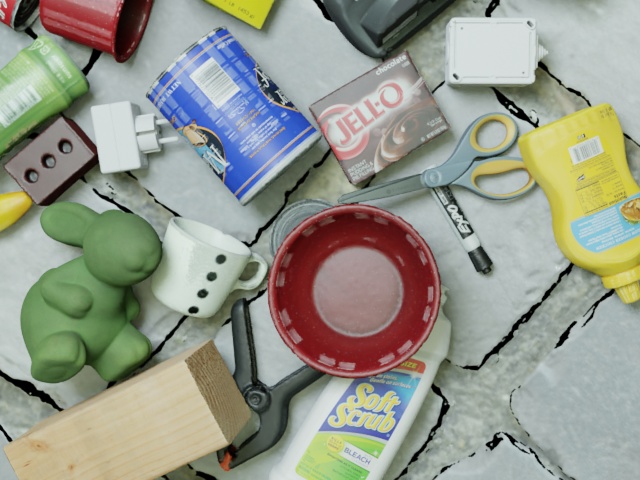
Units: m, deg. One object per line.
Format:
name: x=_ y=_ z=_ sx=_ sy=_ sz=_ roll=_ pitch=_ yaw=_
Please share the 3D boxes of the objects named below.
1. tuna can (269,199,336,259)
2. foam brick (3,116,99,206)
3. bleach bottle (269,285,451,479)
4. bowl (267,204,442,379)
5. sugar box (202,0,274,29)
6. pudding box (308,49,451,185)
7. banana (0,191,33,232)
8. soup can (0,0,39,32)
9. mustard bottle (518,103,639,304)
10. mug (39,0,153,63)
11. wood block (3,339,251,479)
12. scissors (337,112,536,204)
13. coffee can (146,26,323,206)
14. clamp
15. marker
tuna can: x=-0.007 y=0.001 z=1.058 sx=0.086 sy=0.034 sz=0.086 roll=0 pitch=94 yaw=1
foam brick: x=-0.261 y=-0.077 z=1.049 sx=0.078 sy=0.051 sz=0.053 roll=-41 pitch=92 yaw=3
bleach bottle: x=0.050 y=0.149 z=1.055 sx=0.102 sy=0.068 sz=0.251 roll=27 pitch=91 yaw=3
bowl: x=0.034 y=0.048 z=1.008 sx=0.162 sy=0.055 sz=0.162 roll=0 pitch=87 yaw=7
sugar box: x=-0.060 y=-0.301 z=1.011 sx=0.093 sy=0.048 sz=0.176 roll=21 pitch=99 yaw=-42
pudding box: x=0.058 y=-0.119 z=1.046 sx=0.113 sy=0.039 sz=0.090 roll=-30 pitch=92 yaw=3
banana: x=-0.384 y=-0.025 z=1.055 sx=0.197 sy=0.037 sz=0.070 roll=6 pitch=128 yaw=-4
soup can: x=-0.319 y=-0.257 z=1.031 sx=0.102 sy=0.068 sz=0.068 roll=32 pitch=94 yaw=-1
mustard bottle: x=0.270 y=-0.029 z=1.037 sx=0.096 sy=0.058 sz=0.191 roll=-23 pitch=93 yaw=-10
mug: x=-0.214 y=-0.230 z=1.009 sx=0.081 sy=0.117 sz=0.093 roll=20 pitch=74 yaw=5
wood block: x=-0.183 y=0.185 z=1.029 sx=0.206 sy=0.090 sz=0.090 roll=-27 pitch=93 yaw=13
scissors: x=0.116 y=-0.079 z=1.041 sx=0.201 sy=0.016 sz=0.096 roll=2 pitch=86 yaw=-11
coffee can: x=-0.081 y=-0.117 z=1.017 sx=0.103 sy=0.103 sz=0.140 roll=-42 pitch=92 yaw=3
clamp: x=-0.068 y=0.146 z=1.068 sx=0.120 sy=0.039 sz=0.171 roll=35 pitch=96 yaw=10
marker: x=0.137 y=-0.019 z=1.061 sx=0.020 sy=0.020 sz=0.121 roll=-30 pitch=93 yaw=3
